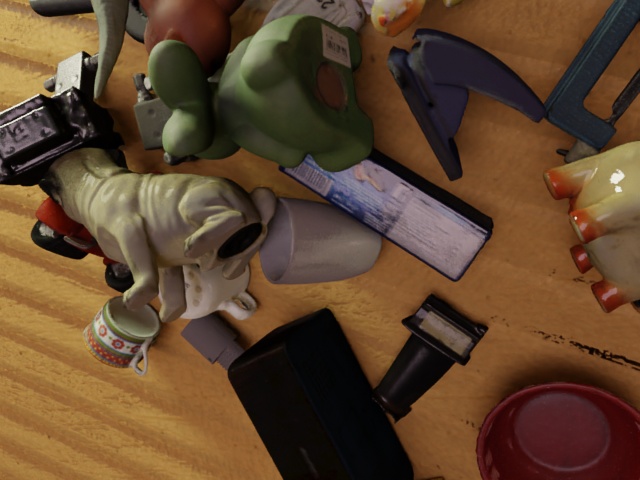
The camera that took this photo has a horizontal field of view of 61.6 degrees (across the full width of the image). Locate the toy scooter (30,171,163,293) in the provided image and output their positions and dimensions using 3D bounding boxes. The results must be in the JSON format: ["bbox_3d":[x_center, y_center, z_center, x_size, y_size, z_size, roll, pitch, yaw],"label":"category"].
[{"bbox_3d":[-0.240,-0.029,0.611,0.184,0.075,0.135,23,88,24],"label":"toy scooter"}]

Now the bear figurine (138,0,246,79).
[{"bbox_3d":[-0.107,-0.236,0.476,0.132,0.120,0.196,40,93,-2],"label":"bear figurine"}]

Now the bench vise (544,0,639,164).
[{"bbox_3d":[0.241,-0.169,0.396,0.224,0.129,0.240,34,107,11],"label":"bench vise"}]

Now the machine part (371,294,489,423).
[{"bbox_3d":[0.105,0.126,0.556,0.084,0.039,0.138,29,109,1],"label":"machine part"}]

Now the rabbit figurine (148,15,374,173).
[{"bbox_3d":[-0.063,-0.102,0.443,0.170,0.159,0.121,-11,93,37],"label":"rabbit figurine"}]

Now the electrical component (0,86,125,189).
[{"bbox_3d":[-0.280,-0.103,0.559,0.115,0.134,0.058,-29,94,-2],"label":"electrical component"}]

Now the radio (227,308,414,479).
[{"bbox_3d":[0.011,0.192,0.551,0.073,0.131,0.229,-25,95,23],"label":"radio"}]

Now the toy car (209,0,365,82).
[{"bbox_3d":[-0.046,-0.168,0.523,0.202,0.056,0.073,-37,90,22],"label":"toy car"}]

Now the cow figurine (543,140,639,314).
[{"bbox_3d":[0.266,0.001,0.417,0.127,0.085,0.194,-25,129,21],"label":"cow figurine"}]

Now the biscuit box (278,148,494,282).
[{"bbox_3d":[0.062,-0.043,0.514,0.203,0.063,0.059,34,111,9],"label":"biscuit box"}]

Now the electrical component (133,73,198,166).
[{"bbox_3d":[-0.165,-0.131,0.578,0.078,0.045,0.102,-3,102,18],"label":"electrical component"}]

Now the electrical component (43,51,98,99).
[{"bbox_3d":[-0.274,-0.175,0.600,0.094,0.021,0.063,-17,64,20],"label":"electrical component"}]

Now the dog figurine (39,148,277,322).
[{"bbox_3d":[-0.154,-0.043,0.509,0.172,0.121,0.191,-33,71,-13],"label":"dog figurine"}]

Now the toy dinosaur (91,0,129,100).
[{"bbox_3d":[-0.192,-0.342,0.467,0.131,0.192,0.404,9,110,-11],"label":"toy dinosaur"}]

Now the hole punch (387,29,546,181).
[{"bbox_3d":[0.116,-0.127,0.443,0.092,0.142,0.115,-30,106,24],"label":"hole punch"}]

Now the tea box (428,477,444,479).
[{"bbox_3d":[0.063,0.329,0.586,0.170,0.098,0.068,-22,98,20],"label":"tea box"}]

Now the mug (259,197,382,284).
[{"bbox_3d":[-0.001,-0.002,0.531,0.107,0.110,0.080,5,115,-26],"label":"mug"}]

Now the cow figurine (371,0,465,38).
[{"bbox_3d":[0.090,-0.239,0.424,0.167,0.068,0.098,-39,82,-10],"label":"cow figurine"}]
